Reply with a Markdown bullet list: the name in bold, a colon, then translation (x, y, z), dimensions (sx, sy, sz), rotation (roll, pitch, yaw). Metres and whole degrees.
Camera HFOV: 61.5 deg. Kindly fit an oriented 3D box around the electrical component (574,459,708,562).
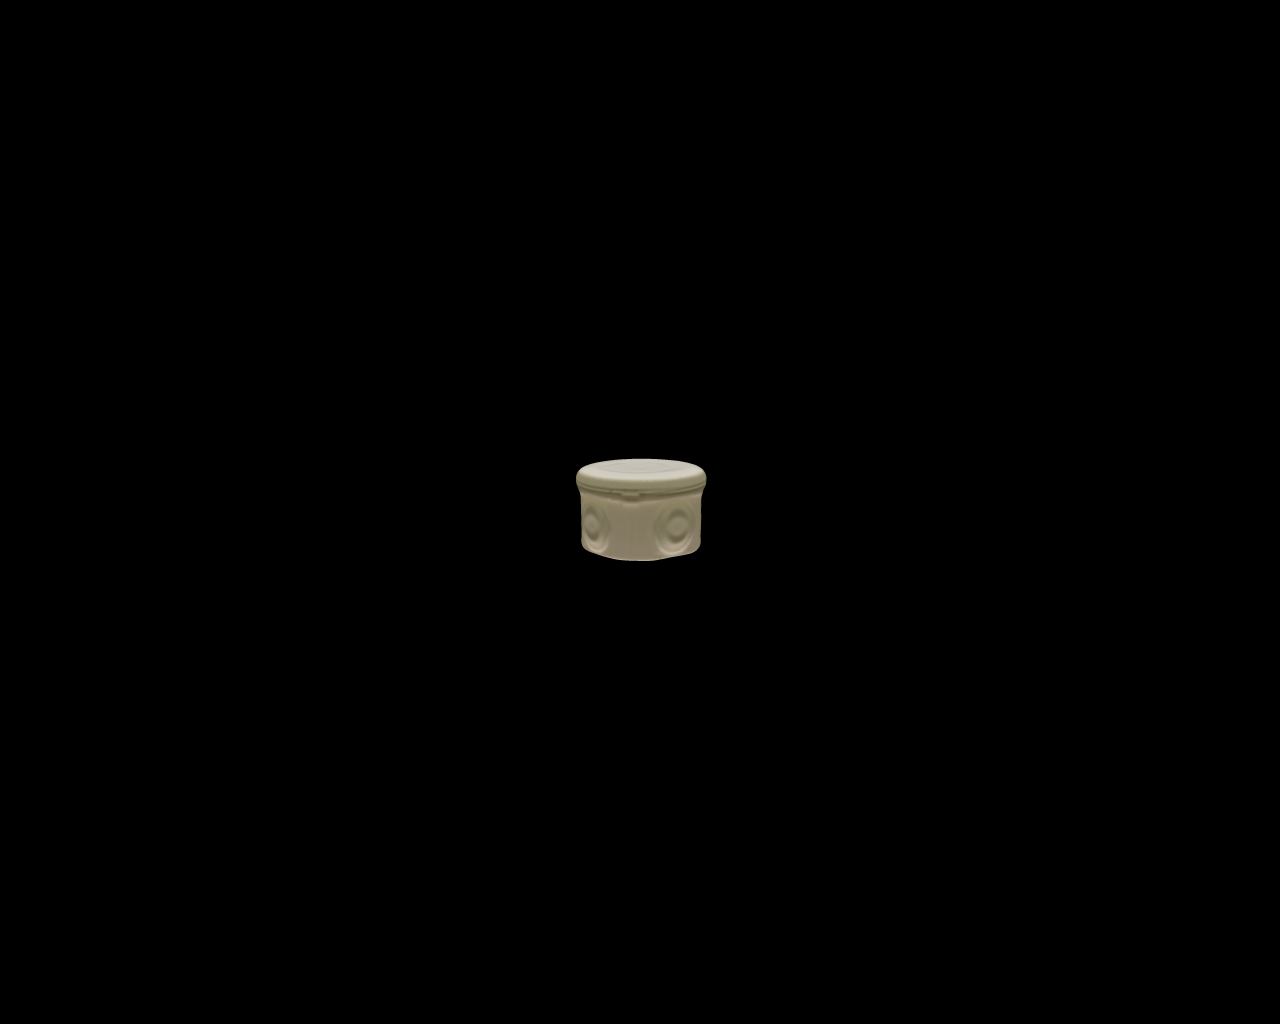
- **electrical component**: translation (0.001, -0.003, 0.650), dimensions (0.080, 0.051, 0.080), rotation (0, 11, 0)
